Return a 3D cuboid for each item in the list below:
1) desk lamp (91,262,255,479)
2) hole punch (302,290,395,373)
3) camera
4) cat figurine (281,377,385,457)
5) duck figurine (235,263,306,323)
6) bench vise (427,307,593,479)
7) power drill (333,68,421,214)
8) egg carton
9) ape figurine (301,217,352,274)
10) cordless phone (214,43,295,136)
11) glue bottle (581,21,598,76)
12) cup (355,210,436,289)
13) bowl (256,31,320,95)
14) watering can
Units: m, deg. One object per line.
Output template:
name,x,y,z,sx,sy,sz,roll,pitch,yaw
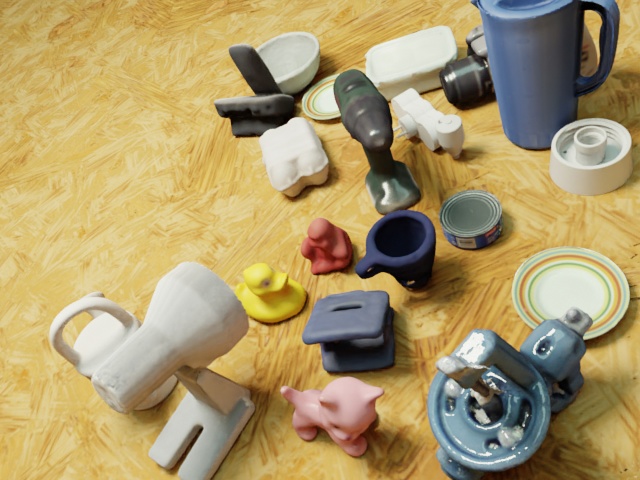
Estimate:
desk lamp,-0.161,0.160,0.688,0.117,0.214,0.203,15,60,33
hole punch,0.037,0.105,0.730,0.108,0.091,0.101,-10,49,17
camera,0.266,-0.296,0.956,0.136,0.101,0.143,-20,47,8
cat figurine,0.014,0.190,0.650,0.127,0.118,0.067,6,55,28
duck figurine,-0.080,0.067,0.818,0.104,0.086,0.077,-1,52,23
bench vise,0.176,0.124,0.562,0.121,0.220,0.208,19,62,35
power drill,0.082,-0.140,0.834,0.075,0.209,0.229,-23,47,5
egg carton,-0.046,-0.146,0.993,0.107,0.070,0.150,-25,46,3
ape figurine,0.008,0.003,0.828,0.076,0.092,0.077,-46,49,-16
cordless phone,-0.142,-0.291,1.078,0.147,0.185,0.094,0,53,24
glue bottle,0.377,-0.300,0.859,0.078,0.174,0.037,-30,46,-2
cup,0.105,0.030,0.759,0.118,0.095,0.091,-36,47,-8
bowl,-0.068,-0.345,1.166,0.167,0.075,0.167,-12,48,15
watering can,-0.285,0.141,0.773,0.172,0.195,0.101,21,64,36
